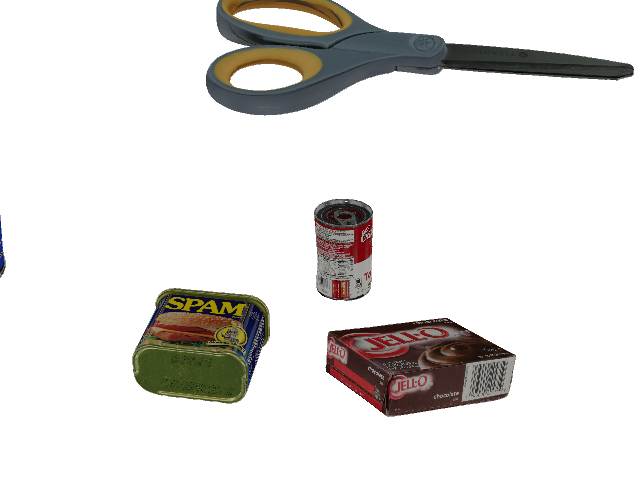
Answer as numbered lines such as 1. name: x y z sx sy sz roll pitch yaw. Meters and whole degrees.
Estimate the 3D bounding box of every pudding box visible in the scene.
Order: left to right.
1. pudding box: 0.073 0.092 0.795 0.113 0.039 0.090 -2 16 -29

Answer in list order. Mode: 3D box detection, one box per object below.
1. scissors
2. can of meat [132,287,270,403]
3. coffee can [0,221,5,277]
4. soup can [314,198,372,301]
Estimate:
1. scissors: 0.034 -0.077 0.496 0.202 0.016 0.096 18 50 18
2. can of meat: -0.100 0.089 0.901 0.102 0.057 0.084 5 30 7
3. coffee can: -0.226 -0.046 0.573 0.103 0.140 0.103 3 25 -1
4. soup can: 0.027 0.012 1.251 0.068 0.102 0.068 -1 29 0
